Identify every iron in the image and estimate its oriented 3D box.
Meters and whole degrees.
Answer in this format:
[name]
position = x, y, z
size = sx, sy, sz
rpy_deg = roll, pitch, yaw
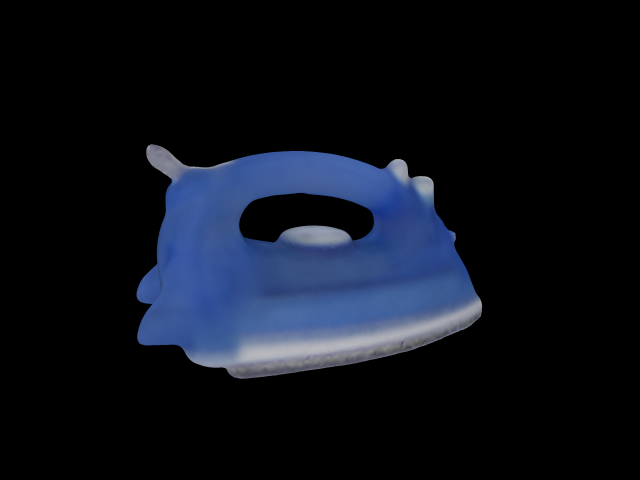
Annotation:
[iron]
position = 0.004, 0.001, 0.400
size = 0.259, 0.141, 0.118
rpy_deg = -5, 15, -18
